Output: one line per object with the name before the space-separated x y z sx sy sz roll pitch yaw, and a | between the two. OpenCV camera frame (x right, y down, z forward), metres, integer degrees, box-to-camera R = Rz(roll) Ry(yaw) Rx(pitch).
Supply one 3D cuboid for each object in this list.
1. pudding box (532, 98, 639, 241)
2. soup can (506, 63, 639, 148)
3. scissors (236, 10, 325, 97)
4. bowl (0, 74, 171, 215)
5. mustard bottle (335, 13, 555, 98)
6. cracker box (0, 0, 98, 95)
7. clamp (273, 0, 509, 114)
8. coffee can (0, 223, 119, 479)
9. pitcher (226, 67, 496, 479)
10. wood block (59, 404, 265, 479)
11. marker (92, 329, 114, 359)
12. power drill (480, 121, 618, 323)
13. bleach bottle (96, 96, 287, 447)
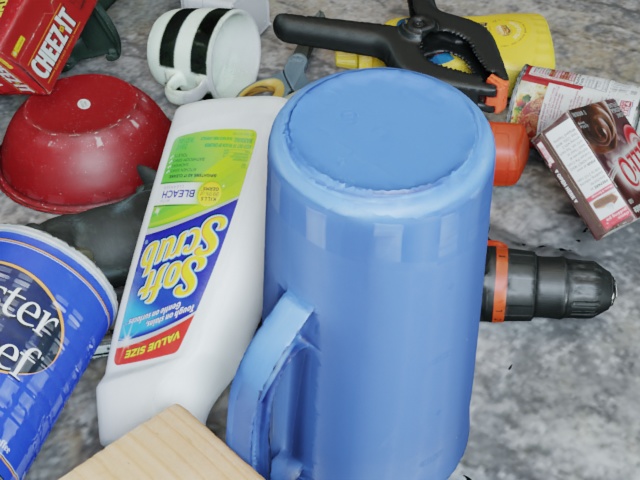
pudding box | 0.209 -0.053 0.779 0.113 0.039 0.090 -20 76 -54
soup can | 0.210 -0.101 0.874 0.102 0.068 0.068 15 42 18
scissors | -0.007 -0.150 0.972 0.096 0.016 0.201 23 47 19
bowl | -0.194 -0.091 0.884 0.162 0.055 0.162 -1 41 0
mustard bottle | 0.109 -0.167 0.963 0.191 0.058 0.096 -1 45 1
cracker box | -0.286 -0.209 0.924 0.214 0.072 0.164 7 67 37
clamp | 0.087 -0.178 0.911 0.210 0.036 0.164 35 60 28
coffee can | -0.195 0.075 0.629 0.103 0.103 0.140 12 51 15
pitcher | 0.021 0.037 0.576 0.145 0.243 0.149 0 46 -1
wood block | -0.036 0.185 0.518 0.090 0.091 0.206 -32 48 -31
marker | -0.181 0.074 0.711 0.121 0.020 0.020 -8 40 -7
power drill | 0.117 -0.015 0.780 0.184 0.057 0.187 4 40 6
bleach bottle | -0.073 0.037 0.651 0.103 0.068 0.250 0 66 31
